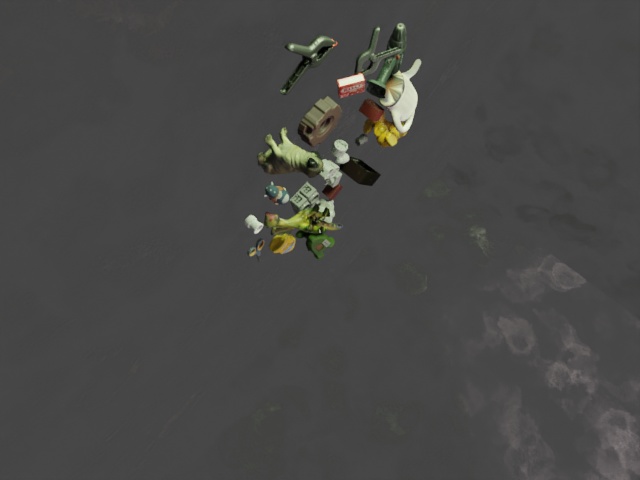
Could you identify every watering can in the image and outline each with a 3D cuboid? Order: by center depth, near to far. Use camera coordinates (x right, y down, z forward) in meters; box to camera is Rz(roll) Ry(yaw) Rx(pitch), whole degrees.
[{"bbox_3d":[0.327,-0.602,2.043,0.222,0.104,0.351,26,71,-53],"label":"watering can"}]

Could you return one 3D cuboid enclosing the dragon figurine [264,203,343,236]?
[{"bbox_3d":[-0.087,-0.060,2.100,0.242,0.123,0.407,-10,166,25],"label":"dragon figurine"}]

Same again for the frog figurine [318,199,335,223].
[{"bbox_3d":[0.007,-0.118,2.336,0.136,0.122,0.162,-20,-167,33],"label":"frog figurine"}]
